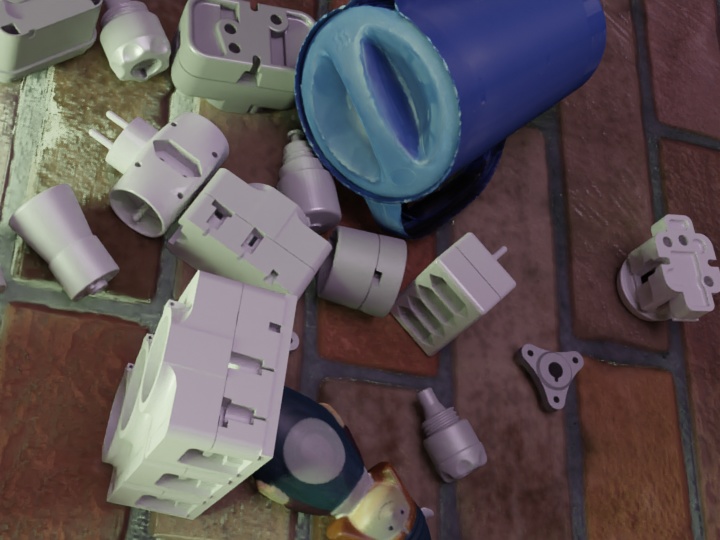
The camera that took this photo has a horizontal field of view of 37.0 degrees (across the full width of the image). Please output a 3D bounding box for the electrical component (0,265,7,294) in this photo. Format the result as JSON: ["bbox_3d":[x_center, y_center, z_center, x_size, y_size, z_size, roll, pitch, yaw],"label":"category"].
[{"bbox_3d":[-0.232,-0.006,0.633,0.040,0.040,0.046,-16,80,-29],"label":"electrical component"}]

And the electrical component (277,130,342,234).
[{"bbox_3d":[-0.038,-0.060,0.743,0.040,0.040,0.078,-2,67,-25],"label":"electrical component"}]

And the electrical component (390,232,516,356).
[{"bbox_3d":[0.073,0.008,0.734,0.076,0.083,0.047,-38,85,-33],"label":"electrical component"}]

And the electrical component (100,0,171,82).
[{"bbox_3d":[-0.158,-0.164,0.738,0.043,0.043,0.062,-17,73,-29],"label":"electrical component"}]

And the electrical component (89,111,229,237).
[{"bbox_3d":[-0.139,-0.073,0.703,0.079,0.043,0.077,37,57,-4],"label":"electrical component"}]

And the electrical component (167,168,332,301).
[{"bbox_3d":[-0.070,-0.018,0.703,0.089,0.050,0.055,36,58,-5],"label":"electrical component"}]

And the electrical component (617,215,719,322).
[{"bbox_3d":[0.234,0.006,0.822,0.058,0.057,0.078,2,66,-23],"label":"electrical component"}]

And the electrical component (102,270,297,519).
[{"bbox_3d":[-0.094,0.073,0.589,0.062,0.150,0.089,17,61,-17],"label":"electrical component"}]

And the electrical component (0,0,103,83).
[{"bbox_3d":[-0.232,-0.189,0.709,0.078,0.057,0.113,-32,82,-32],"label":"electrical component"}]

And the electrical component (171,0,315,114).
[{"bbox_3d":[-0.082,-0.149,0.755,0.095,0.059,0.053,5,64,-22],"label":"electrical component"}]

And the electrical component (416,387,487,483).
[{"bbox_3d":[0.056,0.107,0.709,0.035,0.035,0.061,-20,73,-30],"label":"electrical component"}]

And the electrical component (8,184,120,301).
[{"bbox_3d":[-0.179,-0.014,0.660,0.044,0.044,0.065,-35,88,-32],"label":"electrical component"}]

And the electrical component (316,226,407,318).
[{"bbox_3d":[0.000,0.000,0.724,0.047,0.055,0.055,16,61,-12],"label":"electrical component"}]
